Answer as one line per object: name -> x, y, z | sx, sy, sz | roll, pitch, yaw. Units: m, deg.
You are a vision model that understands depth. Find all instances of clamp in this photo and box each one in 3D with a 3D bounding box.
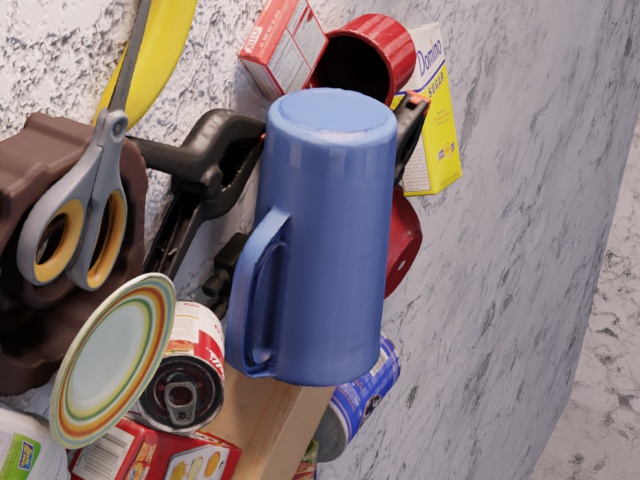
clamp -> 0.063, -0.064, 1.066 | 0.171, 0.039, 0.120 | -60, 171, -2
clamp -> -0.101, -0.036, 0.847 | 0.209, 0.036, 0.165 | -43, 145, -53

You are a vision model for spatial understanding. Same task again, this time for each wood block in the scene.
wood block -> -0.057, 0.170, 1.055 | 0.206, 0.090, 0.090 | -63, 157, -15

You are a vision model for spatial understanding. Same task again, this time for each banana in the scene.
banana -> -0.113, -0.161, 0.722 | 0.069, 0.037, 0.198 | -3, 111, -45

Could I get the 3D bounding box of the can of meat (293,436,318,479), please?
can of meat -> -0.051, 0.252, 1.141 | 0.102, 0.057, 0.084 | -12, 123, -24

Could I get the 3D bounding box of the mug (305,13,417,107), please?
mug -> 0.043, -0.154, 1.010 | 0.081, 0.093, 0.117 | -48, 135, -53

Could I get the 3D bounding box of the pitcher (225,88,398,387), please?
pitcher -> -0.006, 0.001, 0.921 | 0.149, 0.145, 0.243 | -96, -170, -59

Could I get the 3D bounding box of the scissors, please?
scissors -> -0.135, -0.056, 0.624 | 0.096, 0.016, 0.202 | -31, 137, -56

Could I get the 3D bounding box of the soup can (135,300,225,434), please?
soup can -> -0.109, 0.098, 0.845 | 0.102, 0.068, 0.068 | -104, -156, -68

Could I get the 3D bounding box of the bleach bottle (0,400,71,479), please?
bleach bottle -> -0.229, 0.146, 0.670 | 0.102, 0.068, 0.250 | -65, 160, -11

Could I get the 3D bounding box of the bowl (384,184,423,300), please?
bowl -> 0.071, 0.018, 1.228 | 0.162, 0.055, 0.162 | -51, 162, -24

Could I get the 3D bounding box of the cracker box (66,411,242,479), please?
cracker box -> -0.161, 0.228, 0.886 | 0.164, 0.072, 0.213 | -65, 159, -7

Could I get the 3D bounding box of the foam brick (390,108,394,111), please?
foam brick -> 0.037, -0.105, 1.090 | 0.078, 0.053, 0.051 | -39, 143, -51

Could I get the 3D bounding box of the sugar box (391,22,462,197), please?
sugar box -> 0.112, -0.143, 1.164 | 0.093, 0.048, 0.176 | -35, 120, -59

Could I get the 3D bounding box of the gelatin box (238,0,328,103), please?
gelatin box -> -0.031, -0.165, 0.914 | 0.073, 0.030, 0.089 | -64, 158, -11

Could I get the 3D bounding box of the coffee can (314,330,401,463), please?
coffee can -> 0.016, 0.168, 1.207 | 0.140, 0.103, 0.103 | -44, 146, -48
